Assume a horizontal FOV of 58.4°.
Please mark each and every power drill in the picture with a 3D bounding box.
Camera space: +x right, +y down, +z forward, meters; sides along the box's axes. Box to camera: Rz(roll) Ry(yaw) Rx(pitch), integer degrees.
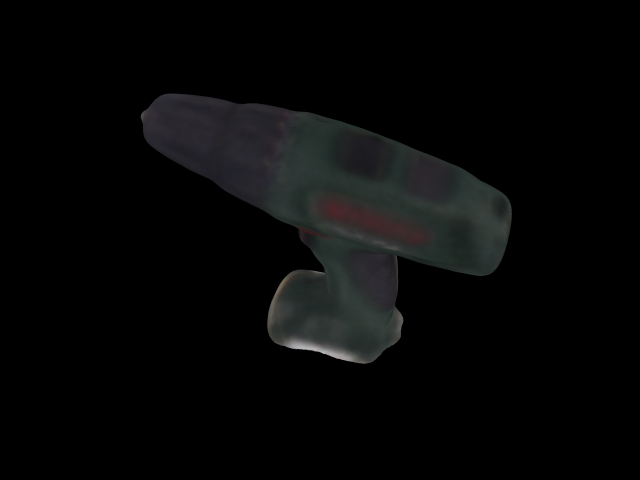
[{"bbox_3d":[0.004,0.001,0.400,0.229,0.208,0.075,10,54,8],"label":"power drill"}]
